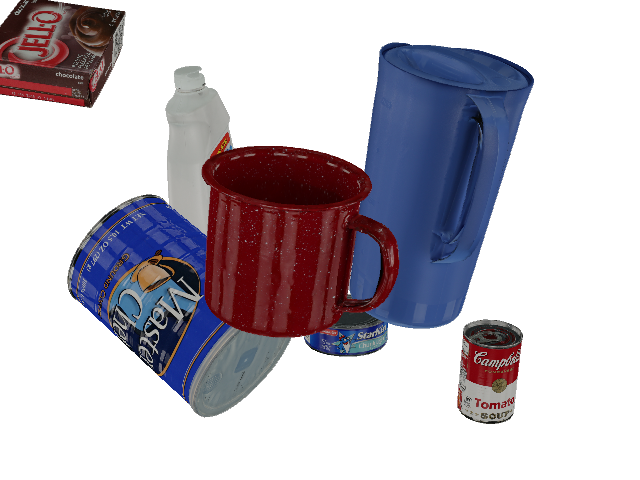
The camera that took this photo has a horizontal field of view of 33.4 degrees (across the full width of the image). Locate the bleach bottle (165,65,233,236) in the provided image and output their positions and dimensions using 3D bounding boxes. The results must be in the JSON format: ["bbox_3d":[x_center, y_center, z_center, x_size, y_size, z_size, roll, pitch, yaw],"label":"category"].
[{"bbox_3d":[-0.125,-0.056,1.125,0.068,0.251,0.102,5,27,25],"label":"bleach bottle"}]

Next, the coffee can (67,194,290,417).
[{"bbox_3d":[-0.103,0.047,0.790,0.140,0.103,0.102,38,17,22],"label":"coffee can"}]

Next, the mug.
[{"bbox_3d":[-0.011,0.004,0.589,0.117,0.081,0.093,16,26,21],"label":"mug"}]

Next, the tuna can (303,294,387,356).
[{"bbox_3d":[0.025,0.085,1.068,0.086,0.034,0.086,0,18,0],"label":"tuna can"}]

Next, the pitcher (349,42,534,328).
[{"bbox_3d":[0.100,-0.043,0.943,0.145,0.243,0.149,21,27,22],"label":"pitcher"}]

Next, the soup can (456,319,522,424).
[{"bbox_3d":[0.195,0.152,1.236,0.068,0.102,0.068,1,22,-1],"label":"soup can"}]

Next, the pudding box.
[{"bbox_3d":[-0.215,-0.154,0.865,0.090,0.039,0.113,9,35,0],"label":"pudding box"}]
